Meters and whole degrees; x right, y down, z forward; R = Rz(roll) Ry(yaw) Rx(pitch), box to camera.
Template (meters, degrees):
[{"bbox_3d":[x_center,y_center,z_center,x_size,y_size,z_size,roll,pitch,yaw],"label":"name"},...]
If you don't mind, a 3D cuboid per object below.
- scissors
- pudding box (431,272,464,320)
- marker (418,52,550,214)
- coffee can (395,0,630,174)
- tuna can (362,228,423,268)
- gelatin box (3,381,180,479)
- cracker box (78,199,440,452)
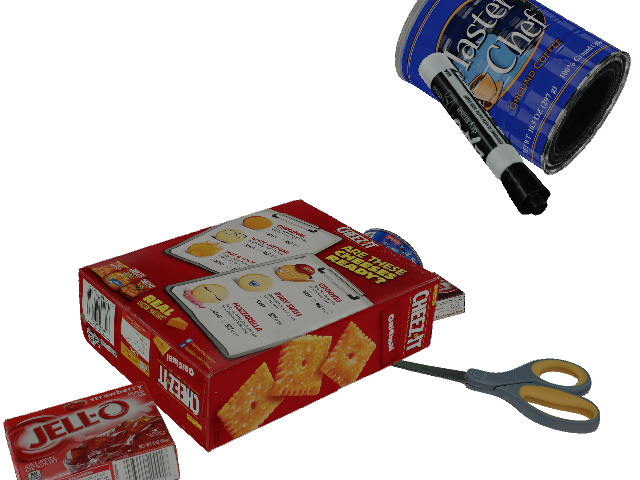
[{"bbox_3d":[0.151,0.116,0.941,0.202,0.016,0.096,20,33,21],"label":"scissors"},{"bbox_3d":[0.143,0.088,1.571,0.113,0.039,0.090,-15,23,-19],"label":"pudding box"},{"bbox_3d":[0.089,-0.059,0.586,0.020,0.121,0.020,-19,-36,-15],"label":"marker"},{"bbox_3d":[0.141,-0.129,0.792,0.140,0.103,0.102,37,16,23],"label":"coffee can"},{"bbox_3d":[0.073,0.029,1.224,0.086,0.086,0.033,0,38,46],"label":"tuna can"},{"bbox_3d":[-0.136,0.122,0.628,0.089,0.030,0.073,-13,27,-19],"label":"gelatin box"},{"bbox_3d":[-0.045,0.053,0.788,0.213,0.072,0.164,-19,36,-38],"label":"cracker box"}]
